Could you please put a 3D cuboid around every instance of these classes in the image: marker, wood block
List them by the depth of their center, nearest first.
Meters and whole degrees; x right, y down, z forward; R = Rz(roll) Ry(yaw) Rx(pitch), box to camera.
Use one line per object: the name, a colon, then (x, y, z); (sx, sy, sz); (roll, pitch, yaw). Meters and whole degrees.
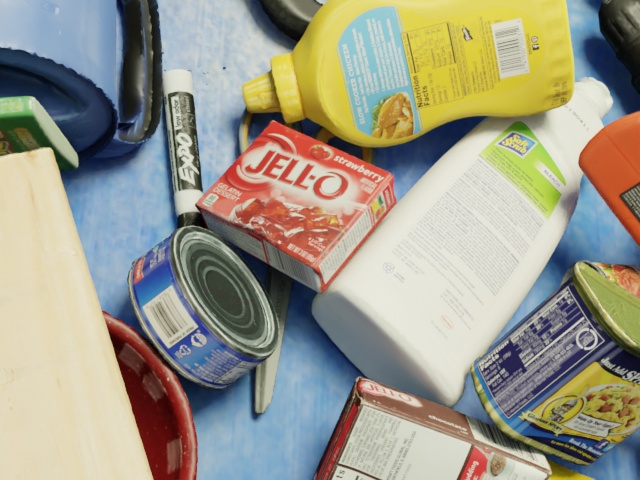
wood block: (-0.135, 0.077, 0.470); (0.090, 0.091, 0.206); (-14, 75, -21)
marker: (-0.080, -0.044, 0.633); (0.020, 0.020, 0.121); (-2, 70, -17)

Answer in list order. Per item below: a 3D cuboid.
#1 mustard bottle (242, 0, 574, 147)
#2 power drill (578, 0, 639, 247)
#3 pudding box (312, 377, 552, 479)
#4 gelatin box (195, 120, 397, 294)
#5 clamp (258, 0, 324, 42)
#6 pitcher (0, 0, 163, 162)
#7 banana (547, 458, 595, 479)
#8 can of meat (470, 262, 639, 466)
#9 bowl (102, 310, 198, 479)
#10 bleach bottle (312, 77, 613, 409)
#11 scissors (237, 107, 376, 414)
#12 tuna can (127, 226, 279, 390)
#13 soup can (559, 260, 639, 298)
mustard bottle: (0.048, -0.106, 0.631); (0.191, 0.058, 0.096); (-13, 117, 3)
power drill: (0.222, -0.069, 0.666); (0.184, 0.057, 0.187); (50, 38, 0)
pudding box: (0.054, 0.135, 0.571); (0.113, 0.039, 0.090); (21, 103, -6)
gelatin box: (-0.014, -0.021, 0.599); (0.089, 0.030, 0.073); (28, 64, 28)
clamp: (-0.031, -0.179, 0.686); (0.120, 0.039, 0.171); (-36, 83, -23)
pitcher: (-0.167, -0.166, 0.604); (0.145, 0.149, 0.243); (-1, 67, 0)
banana: (0.162, 0.148, 0.624); (0.197, 0.037, 0.069); (12, 43, -14)
can of meat: (0.142, 0.071, 0.570); (0.102, 0.084, 0.057); (27, 28, -38)
bowl: (-0.145, 0.113, 0.536); (0.162, 0.055, 0.162); (5, 69, -14)
bleach bottle: (0.109, -0.013, 0.653); (0.102, 0.068, 0.250); (46, 62, -1)
scissors: (-0.004, 0.001, 0.640); (0.096, 0.016, 0.202); (-3, 71, -17)
tuna can: (-0.061, 0.035, 0.573); (0.034, 0.086, 0.086); (-36, 80, 20)
soup can: (0.205, 0.048, 0.653); (0.102, 0.069, 0.068); (2, 70, -16)
